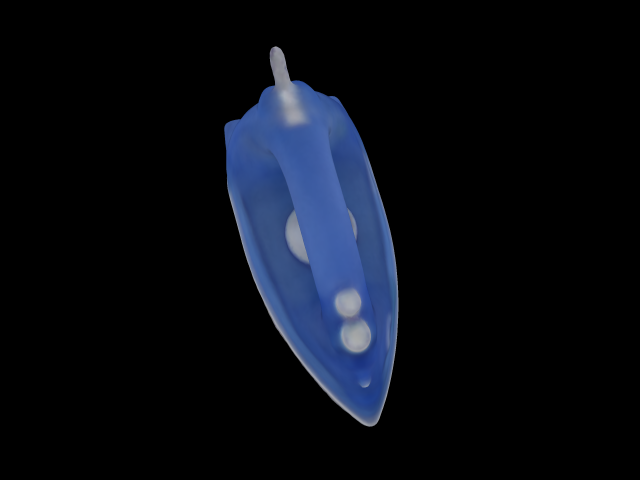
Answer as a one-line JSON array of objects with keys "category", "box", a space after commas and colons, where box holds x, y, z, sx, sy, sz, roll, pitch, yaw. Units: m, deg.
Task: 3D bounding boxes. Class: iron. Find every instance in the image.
[{"category": "iron", "box": [0.004, 0.001, 0.400, 0.118, 0.141, 0.258, -16, 74, -4]}]
